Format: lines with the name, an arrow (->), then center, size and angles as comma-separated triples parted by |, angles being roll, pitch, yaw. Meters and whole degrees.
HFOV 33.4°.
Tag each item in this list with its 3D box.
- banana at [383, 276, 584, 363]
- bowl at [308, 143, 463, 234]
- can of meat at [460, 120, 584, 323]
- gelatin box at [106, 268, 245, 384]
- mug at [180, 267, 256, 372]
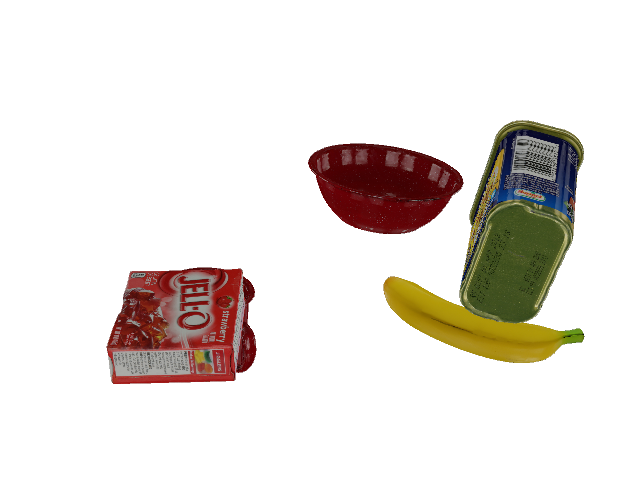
banana -> 0.126, 0.072, 0.941 | 0.198, 0.037, 0.069 | 17, 14, 32
bowl -> 0.065, -0.049, 1.111 | 0.162, 0.055, 0.162 | 6, 23, -3
can of meat -> 0.126, -0.010, 0.673 | 0.057, 0.102, 0.084 | 16, 43, 4
gelatin box -> -0.085, 0.050, 0.649 | 0.073, 0.030, 0.089 | -1, 29, 2
mug -> -0.103, 0.087, 1.028 | 0.117, 0.081, 0.093 | 25, 33, 37
